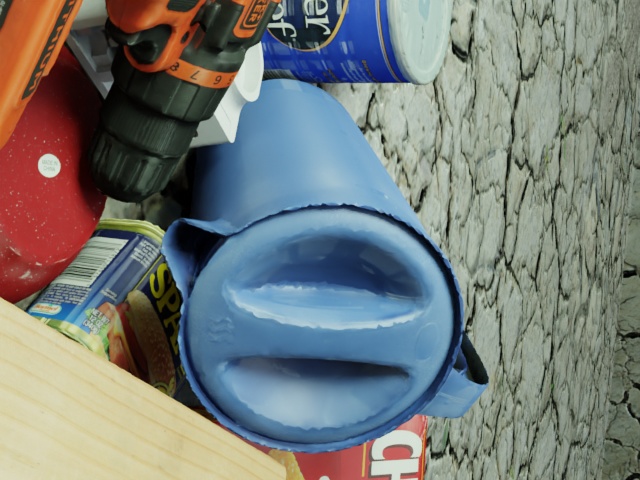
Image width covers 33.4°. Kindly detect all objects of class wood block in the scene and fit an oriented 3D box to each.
[{"bbox_3d":[-0.111,0.108,0.455,0.205,0.091,0.090,41,45,-44],"label":"wood block"}]

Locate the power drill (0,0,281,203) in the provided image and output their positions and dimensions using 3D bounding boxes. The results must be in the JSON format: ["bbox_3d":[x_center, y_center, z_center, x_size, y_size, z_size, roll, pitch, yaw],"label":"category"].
[{"bbox_3d":[-0.079,-0.080,0.396,0.185,0.057,0.187,-62,169,22],"label":"power drill"}]

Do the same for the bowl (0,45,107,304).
[{"bbox_3d":[-0.142,-0.036,0.479,0.161,0.055,0.162,4,90,-66],"label":"bowl"}]

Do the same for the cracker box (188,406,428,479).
[{"bbox_3d":[-0.028,0.186,0.664,0.213,0.072,0.164,6,88,-42],"label":"cracker box"}]

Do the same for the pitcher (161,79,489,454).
[{"bbox_3d":[-0.004,0.001,0.594,0.243,0.145,0.149,-105,-178,-64],"label":"pitcher"}]

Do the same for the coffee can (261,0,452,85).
[{"bbox_3d":[0.002,-0.151,0.681,0.102,0.140,0.103,4,90,-66],"label":"coffee can"}]

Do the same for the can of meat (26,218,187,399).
[{"bbox_3d":[-0.109,0.054,0.567,0.083,0.058,0.102,-57,143,-44],"label":"can of meat"}]
